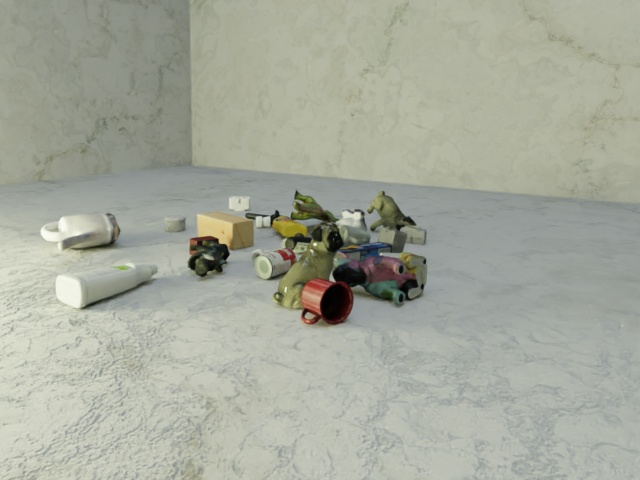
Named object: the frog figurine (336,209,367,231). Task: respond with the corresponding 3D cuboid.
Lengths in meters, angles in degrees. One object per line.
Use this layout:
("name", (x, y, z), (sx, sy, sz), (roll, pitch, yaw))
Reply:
("frog figurine", (0.086, -0.029, 1.833), (0.138, 0.120, 0.162), (22, 59, 39))

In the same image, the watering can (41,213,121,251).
("watering can", (-0.740, -0.019, 1.613), (0.225, 0.103, 0.350), (-7, 16, -33))

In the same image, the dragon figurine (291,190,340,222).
("dragon figurine", (0.006, -0.100, 1.985), (0.242, 0.122, 0.412), (18, 4, -3))
